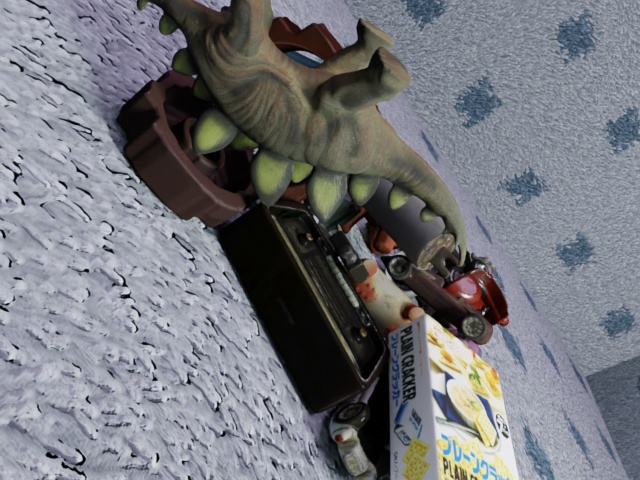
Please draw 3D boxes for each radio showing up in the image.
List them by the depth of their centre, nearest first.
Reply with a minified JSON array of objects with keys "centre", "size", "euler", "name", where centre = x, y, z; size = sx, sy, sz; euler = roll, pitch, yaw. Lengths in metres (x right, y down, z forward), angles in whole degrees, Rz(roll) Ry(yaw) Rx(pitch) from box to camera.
[{"centre":[-0.012,0.067,0.623],"size":[0.229,0.073,0.131],"euler":[62,22,7],"name":"radio"}]

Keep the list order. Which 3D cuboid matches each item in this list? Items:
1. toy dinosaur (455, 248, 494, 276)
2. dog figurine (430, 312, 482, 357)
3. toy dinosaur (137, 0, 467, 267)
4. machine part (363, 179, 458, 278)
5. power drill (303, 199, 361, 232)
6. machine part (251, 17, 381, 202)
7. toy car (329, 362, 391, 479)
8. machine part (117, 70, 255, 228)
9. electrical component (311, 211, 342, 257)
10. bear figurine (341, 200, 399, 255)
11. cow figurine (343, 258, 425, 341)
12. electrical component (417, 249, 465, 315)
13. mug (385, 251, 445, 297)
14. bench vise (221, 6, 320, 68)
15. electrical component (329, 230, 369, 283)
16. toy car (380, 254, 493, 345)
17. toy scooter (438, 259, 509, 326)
[{"centre":[0.252,-0.005,1.223],"size":[0.404,0.131,0.192],"euler":[38,28,-38],"name":"toy dinosaur"},{"centre":[0.243,0.217,0.939],"size":[0.191,0.108,0.219],"euler":[62,19,9],"name":"dog figurine"},{"centre":[-0.001,-0.124,0.545],"size":[0.471,0.198,0.105],"euler":[31,35,-11],"name":"toy dinosaur"},{"centre":[0.128,-0.038,0.819],"size":[0.079,0.079,0.243],"euler":[28,20,-52],"name":"machine part"},{"centre":[-0.011,-0.120,0.867],"size":[0.232,0.086,0.207],"euler":[16,51,-61],"name":"power drill"},{"centre":[-0.039,-0.158,0.689],"size":[0.201,0.201,0.087],"euler":[57,20,-5],"name":"machine part"},{"centre":[0.059,0.203,0.627],"size":[0.073,0.056,0.202],"euler":[64,23,-4],"name":"toy car"},{"centre":[-0.139,-0.099,0.593],"size":[0.179,0.056,0.179],"euler":[46,26,-30],"name":"machine part"},{"centre":[-0.001,-0.001,0.763],"size":[0.102,0.045,0.078],"euler":[46,32,-32],"name":"electrical component"},{"centre":[0.108,-0.019,0.979],"size":[0.120,0.132,0.195],"euler":[30,-19,18],"name":"bear figurine"},{"centre":[0.100,0.105,0.789],"size":[0.195,0.085,0.127],"euler":[42,-1,-9],"name":"cow figurine"},{"centre":[0.244,0.075,1.109],"size":[0.058,0.115,0.134],"euler":[18,45,-64],"name":"electrical component"},{"centre":[0.186,0.064,1.025],"size":[0.081,0.109,0.107],"euler":[62,9,24],"name":"mug"},{"centre":[-0.065,-0.280,0.840],"size":[0.241,0.128,0.224],"euler":[23,30,7],"name":"bench vise"},{"centre":[0.035,0.019,0.676],"size":[0.063,0.021,0.094],"euler":[59,2,30],"name":"electrical component"},{"centre":[0.178,0.084,0.823],"size":[0.202,0.053,0.089],"euler":[41,3,18],"name":"toy car"},{"centre":[0.285,0.108,0.985],"size":[0.184,0.075,0.135],"euler":[-10,65,-47],"name":"toy scooter"}]
